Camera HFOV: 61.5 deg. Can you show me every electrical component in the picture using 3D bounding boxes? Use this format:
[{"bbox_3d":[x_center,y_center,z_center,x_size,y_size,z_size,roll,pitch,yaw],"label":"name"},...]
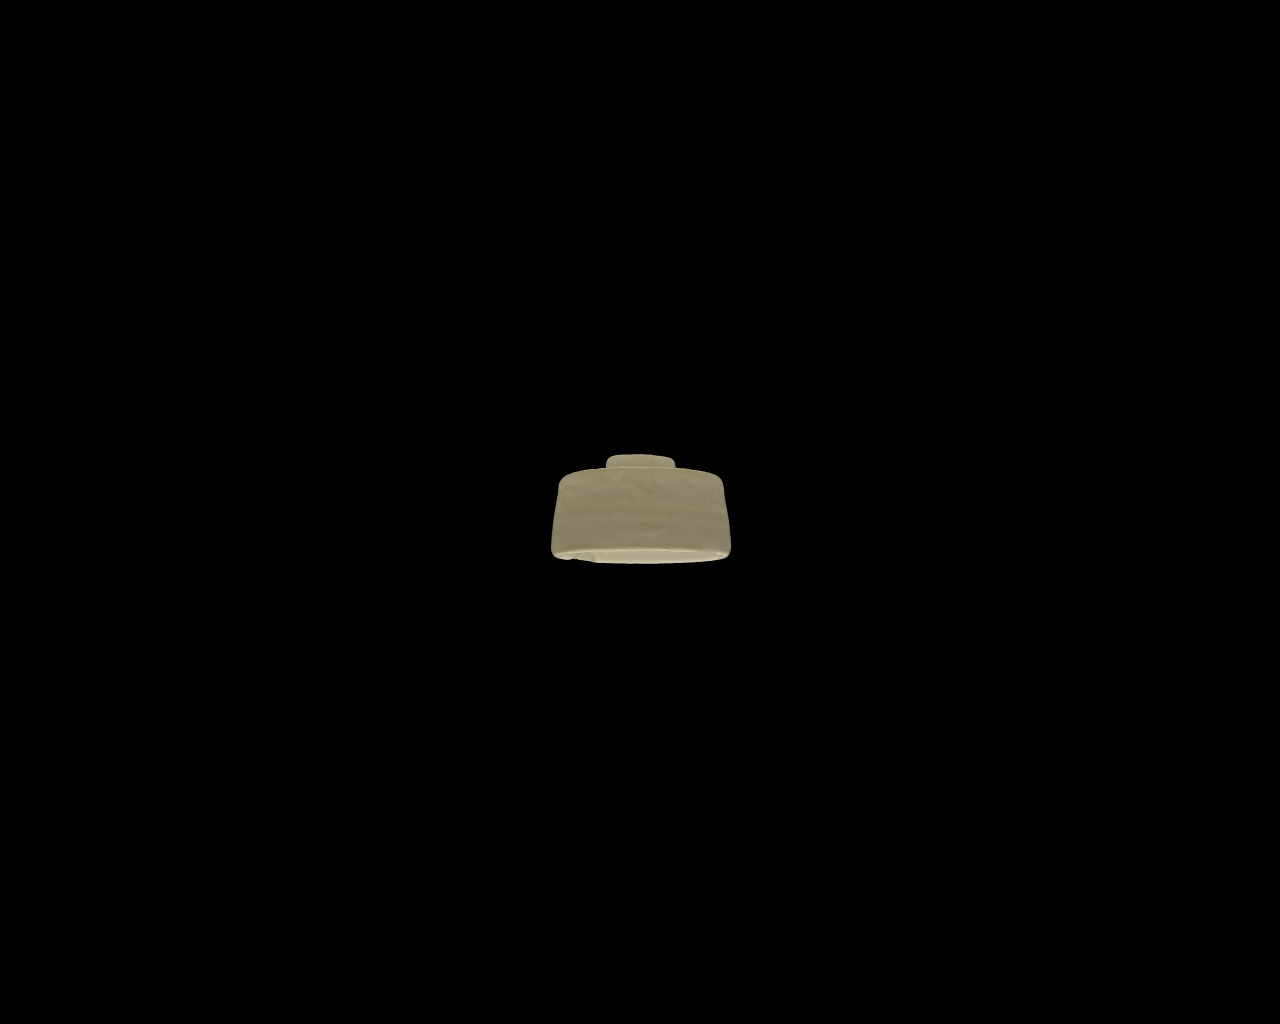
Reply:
[{"bbox_3d":[0.001,-0.003,0.650,0.108,0.060,0.108,0,-7,0],"label":"electrical component"}]
